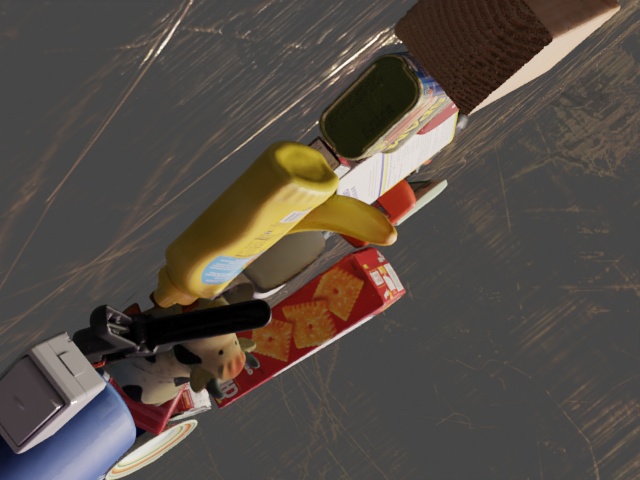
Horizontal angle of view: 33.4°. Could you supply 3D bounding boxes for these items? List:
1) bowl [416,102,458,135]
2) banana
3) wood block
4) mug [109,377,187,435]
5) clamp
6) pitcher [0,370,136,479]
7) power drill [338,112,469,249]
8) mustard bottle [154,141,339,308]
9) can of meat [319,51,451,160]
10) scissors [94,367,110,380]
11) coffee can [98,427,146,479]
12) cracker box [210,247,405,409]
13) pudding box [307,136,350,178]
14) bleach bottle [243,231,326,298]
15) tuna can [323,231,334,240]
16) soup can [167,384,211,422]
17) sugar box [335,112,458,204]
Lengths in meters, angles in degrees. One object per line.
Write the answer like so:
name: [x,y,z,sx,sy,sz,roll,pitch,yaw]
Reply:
bowl: [0.113,-0.149,1.008,0.162,0.055,0.162,-39,174,-5]
banana: [-0.008,-0.015,1.051,0.198,0.069,0.037,-8,153,32]
wood block: [0.155,-0.178,0.851,0.091,0.090,0.205,-42,175,33]
mug: [-0.205,0.172,1.275,0.093,0.081,0.117,-61,-178,36]
clamp: [-0.167,0.083,0.940,0.164,0.036,0.210,4,164,-42]
pitcher: [-0.292,0.215,0.984,0.242,0.145,0.149,-40,-171,-34]
power drill: [0.092,-0.078,1.254,0.185,0.057,0.187,-40,-172,30]
mustard bottle: [-0.075,-0.004,0.906,0.192,0.058,0.096,-42,167,24]
can of meat: [0.057,-0.115,0.902,0.102,0.057,0.083,-43,171,27]
scissors: [-0.257,0.152,1.153,0.096,0.016,0.201,2,-133,31]
coffee can: [-0.290,0.252,1.377,0.140,0.103,0.103,-38,175,-16]
cracker box: [-0.020,0.091,1.182,0.214,0.072,0.164,-32,176,12]
pudding box: [-0.027,-0.047,0.995,0.113,0.039,0.090,-42,176,6]
bleach bottle: [-0.054,0.026,1.327,0.102,0.068,0.251,-38,177,-8]
tuna can: [-0.023,0.000,1.458,0.086,0.034,0.086,-39,175,-4]
soup can: [-0.183,0.174,1.354,0.068,0.102,0.068,-16,170,-3]
sugar box: [0.068,-0.094,1.112,0.176,0.048,0.093,-35,154,-20]
